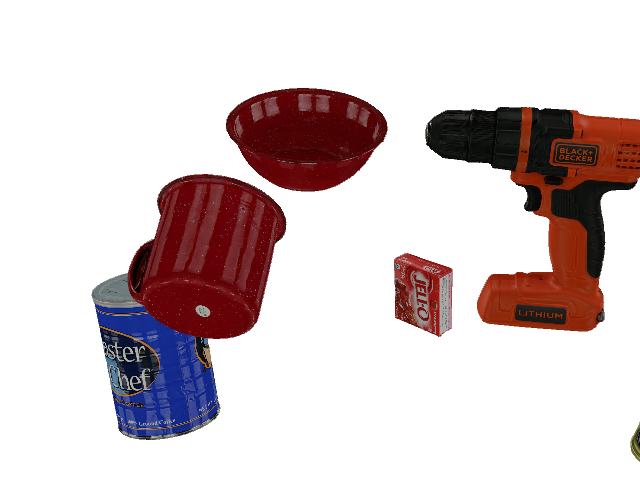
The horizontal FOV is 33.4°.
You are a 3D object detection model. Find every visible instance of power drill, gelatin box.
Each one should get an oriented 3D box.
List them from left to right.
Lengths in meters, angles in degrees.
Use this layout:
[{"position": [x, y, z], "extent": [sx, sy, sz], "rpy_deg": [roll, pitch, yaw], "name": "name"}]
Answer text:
[{"position": [0.129, 0.067, 1.344], "extent": [0.073, 0.089, 0.030], "rpy_deg": [21, 36, 39], "name": "gelatin box"}, {"position": [0.174, -0.019, 0.882], "extent": [0.184, 0.188, 0.057], "rpy_deg": [5, 29, 8], "name": "power drill"}]

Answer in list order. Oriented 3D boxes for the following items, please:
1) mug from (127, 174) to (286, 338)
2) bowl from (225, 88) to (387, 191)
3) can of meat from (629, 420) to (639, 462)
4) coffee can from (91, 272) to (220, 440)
[{"position": [-0.086, 0.016, 0.738], "extent": [0.117, 0.081, 0.093], "rpy_deg": [-9, -38, 27], "name": "mug"}, {"position": [-0.015, -0.095, 1.079], "extent": [0.162, 0.055, 0.162], "rpy_deg": [1, 34, -1], "name": "bowl"}, {"position": [0.244, 0.090, 0.685], "extent": [0.057, 0.084, 0.101], "rpy_deg": [20, 37, 24], "name": "can of meat"}, {"position": [-0.158, 0.107, 1.035], "extent": [0.103, 0.140, 0.103], "rpy_deg": [-7, 15, 2], "name": "coffee can"}]
